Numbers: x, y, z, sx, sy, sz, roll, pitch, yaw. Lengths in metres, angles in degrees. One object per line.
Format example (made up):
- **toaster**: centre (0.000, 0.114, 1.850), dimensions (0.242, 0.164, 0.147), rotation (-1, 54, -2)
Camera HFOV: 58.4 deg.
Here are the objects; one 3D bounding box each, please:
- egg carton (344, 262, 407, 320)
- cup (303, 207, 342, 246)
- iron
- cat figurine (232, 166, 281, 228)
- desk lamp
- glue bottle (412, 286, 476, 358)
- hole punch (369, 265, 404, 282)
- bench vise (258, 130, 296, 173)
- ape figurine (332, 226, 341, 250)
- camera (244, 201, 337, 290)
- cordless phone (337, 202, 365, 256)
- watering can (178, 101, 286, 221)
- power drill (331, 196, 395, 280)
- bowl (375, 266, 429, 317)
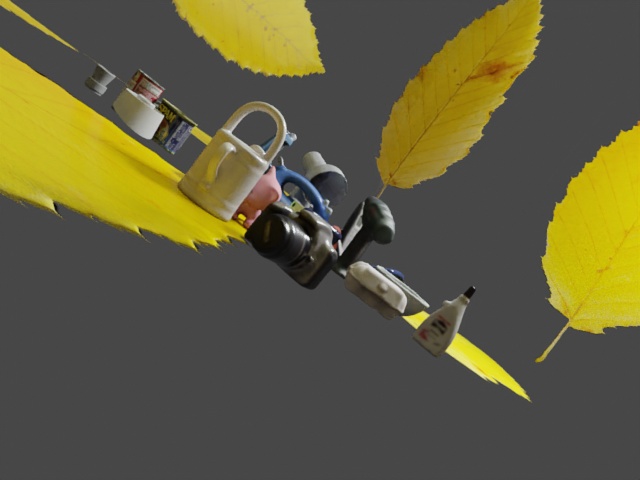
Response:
- **egg carton**: centre (0.122, 0.110, 1.271), dimensions (0.150, 0.069, 0.107), rotation (37, 4, -5)
- **cup**: centre (-0.021, 0.000, 1.077), dimensions (0.091, 0.095, 0.118), rotation (38, 4, 3)
- **iron**: centre (-0.055, -0.089, 1.454), dimensions (0.258, 0.141, 0.119), rotation (38, 4, 5)
- **cat figurine**: centre (-0.109, -0.079, 1.030), dimensions (0.067, 0.117, 0.127), rotation (37, 4, -10)
- **desk lamp**: centre (-0.043, -0.135, 1.564), dimensions (0.118, 0.213, 0.202), rotation (35, 5, -37)
- **glue bottle**: centre (0.283, 0.170, 1.258), dimensions (0.078, 0.173, 0.037), rotation (39, 4, 23)
- **hole punch**: centre (0.166, 0.102, 1.593), dimensions (0.100, 0.091, 0.109), rotation (40, 5, 31)
- **bench vise**: centre (-0.164, -0.241, 1.661), dimensions (0.121, 0.219, 0.208), rotation (39, 4, 19)
- **ape figurine**: centre (0.012, 0.005, 1.337), dimensions (0.076, 0.092, 0.077), rotation (34, 6, -46)
- **camera**: centre (-0.051, -0.010, 0.879), dimensions (0.142, 0.101, 0.137), rotation (40, 4, 30)
- **cordless phone**: centre (0.095, -0.013, 1.601), dimensions (0.094, 0.185, 0.148), rotation (39, 4, 23)
- **watering can**: centre (-0.133, -0.137, 0.932), dimensions (0.101, 0.194, 0.172), rotation (37, 4, -18)
- **power drill**: centre (0.099, -0.007, 1.403), dimensions (0.076, 0.208, 0.229), rotation (36, 4, -18)
- **bowl**: centre (0.191, 0.144, 1.459), dimensions (0.167, 0.074, 0.167), rotation (38, 4, -3)
